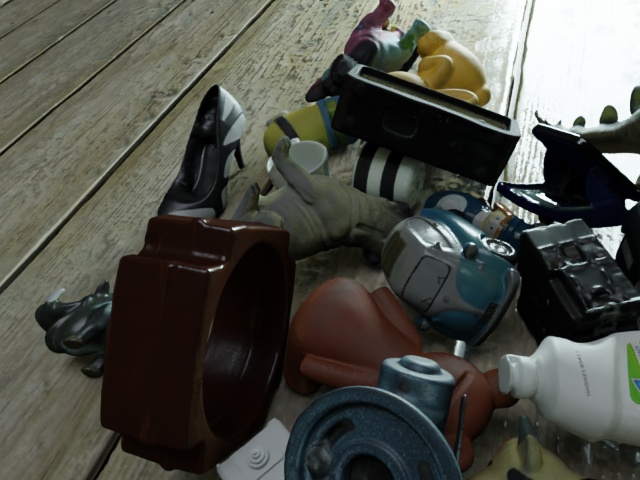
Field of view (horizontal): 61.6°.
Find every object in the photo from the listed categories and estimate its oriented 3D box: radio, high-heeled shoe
[{"bbox_3d":[0.133,-0.150,0.687,0.230,0.073,0.131,20,25,6],"label":"radio"},{"bbox_3d":[-0.187,-0.111,0.784,0.086,0.145,0.249,12,47,30],"label":"high-heeled shoe"}]

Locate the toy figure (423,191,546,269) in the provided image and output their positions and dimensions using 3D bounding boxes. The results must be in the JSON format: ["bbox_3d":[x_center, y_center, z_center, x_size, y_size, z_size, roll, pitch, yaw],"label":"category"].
[{"bbox_3d":[0.181,-0.016,0.610,0.058,0.064,0.155,0,17,-31],"label":"toy figure"}]

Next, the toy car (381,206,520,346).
[{"bbox_3d":[0.116,0.023,0.545,0.103,0.109,0.162,13,29,-27],"label":"toy car"}]

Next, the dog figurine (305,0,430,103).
[{"bbox_3d":[0.075,-0.293,0.926,0.108,0.191,0.219,41,90,4],"label":"dog figurine"}]

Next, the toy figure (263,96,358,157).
[{"bbox_3d":[-0.001,-0.173,0.838,0.180,0.082,0.089,-14,39,1],"label":"toy figure"}]

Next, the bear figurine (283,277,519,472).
[{"bbox_3d":[0.067,0.121,0.492,0.196,0.131,0.120,34,61,21],"label":"bear figurine"}]

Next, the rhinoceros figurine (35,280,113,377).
[{"bbox_3d":[-0.252,0.096,0.636,0.190,0.073,0.112,-4,44,14],"label":"rhinoceros figurine"}]

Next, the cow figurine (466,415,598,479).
[{"bbox_3d":[0.192,0.200,0.366,0.195,0.085,0.127,3,51,24],"label":"cow figurine"}]

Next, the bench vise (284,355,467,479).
[{"bbox_3d":[0.014,0.184,0.322,0.129,0.240,0.223,26,99,30],"label":"bench vise"}]

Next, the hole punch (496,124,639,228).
[{"bbox_3d":[0.275,-0.057,0.597,0.092,0.116,0.142,-56,15,10],"label":"hole punch"}]

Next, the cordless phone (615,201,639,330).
[{"bbox_3d":[0.381,0.033,0.488,0.184,0.088,0.147,1,44,14],"label":"cordless phone"}]

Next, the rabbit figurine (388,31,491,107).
[{"bbox_3d":[0.160,-0.214,0.803,0.173,0.121,0.162,-17,60,-30],"label":"rabbit figurine"}]

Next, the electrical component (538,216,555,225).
[{"bbox_3d":[0.247,0.005,0.604,0.063,0.021,0.094,-10,41,8],"label":"electrical component"}]

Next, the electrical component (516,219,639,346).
[{"bbox_3d":[0.226,0.050,0.493,0.058,0.114,0.134,-12,40,0],"label":"electrical component"}]

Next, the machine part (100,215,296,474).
[{"bbox_3d":[-0.097,0.080,0.479,0.087,0.201,0.201,10,3,16],"label":"machine part"}]

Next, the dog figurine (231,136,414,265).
[{"bbox_3d":[0.000,-0.004,0.626,0.190,0.121,0.172,32,88,-2],"label":"dog figurine"}]

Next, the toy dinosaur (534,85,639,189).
[{"bbox_3d":[0.419,-0.130,0.574,0.472,0.105,0.198,0,71,57],"label":"toy dinosaur"}]
